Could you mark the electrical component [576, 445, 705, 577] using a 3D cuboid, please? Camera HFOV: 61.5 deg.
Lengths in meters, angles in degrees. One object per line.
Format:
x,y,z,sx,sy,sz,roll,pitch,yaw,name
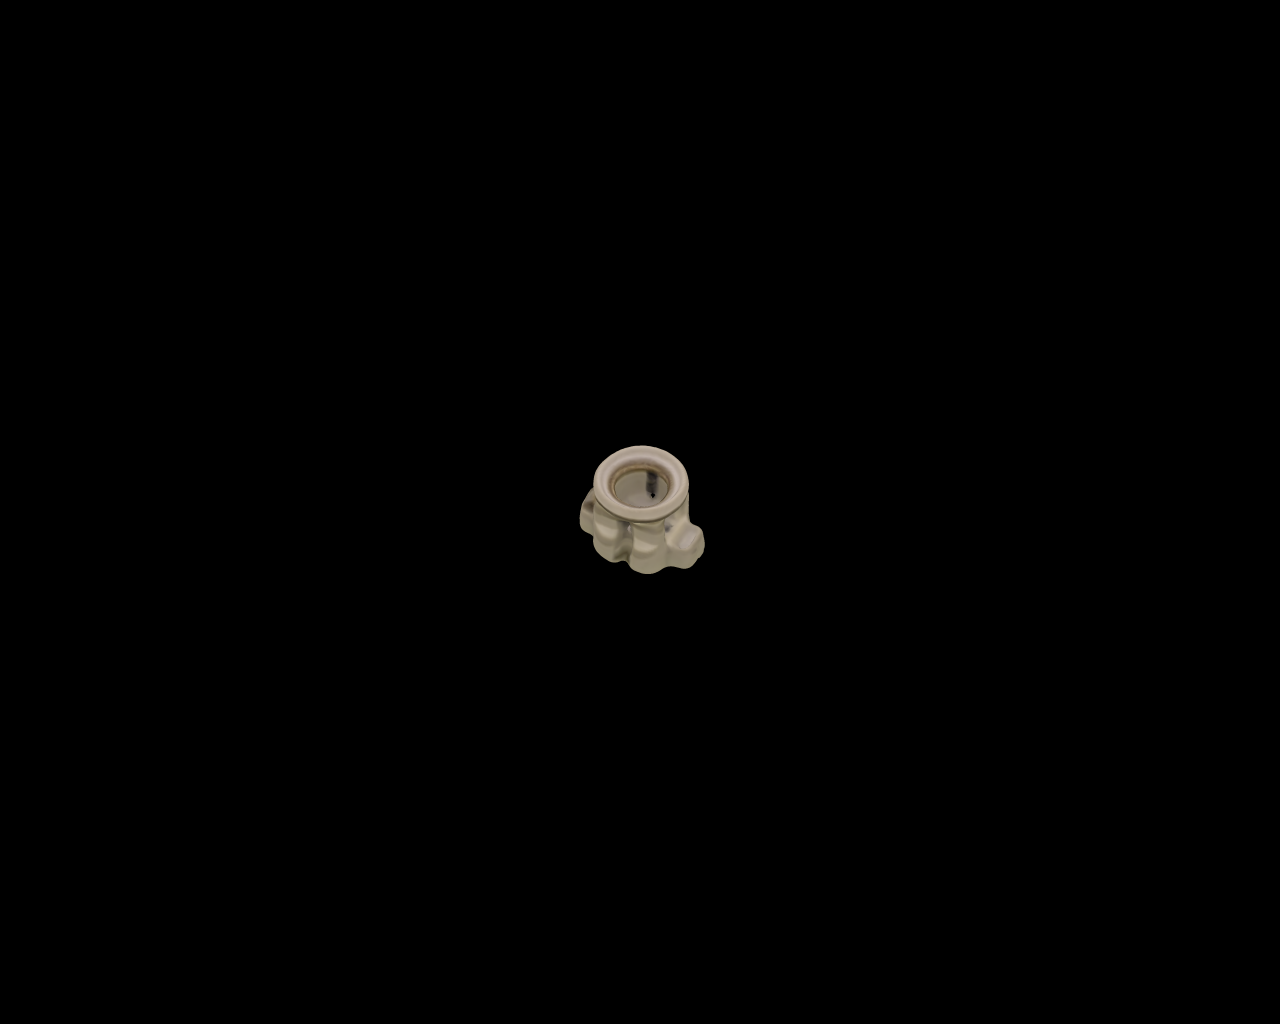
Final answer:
0.001,-0.003,0.650,0.078,0.058,0.056,22,-38,18,electrical component
